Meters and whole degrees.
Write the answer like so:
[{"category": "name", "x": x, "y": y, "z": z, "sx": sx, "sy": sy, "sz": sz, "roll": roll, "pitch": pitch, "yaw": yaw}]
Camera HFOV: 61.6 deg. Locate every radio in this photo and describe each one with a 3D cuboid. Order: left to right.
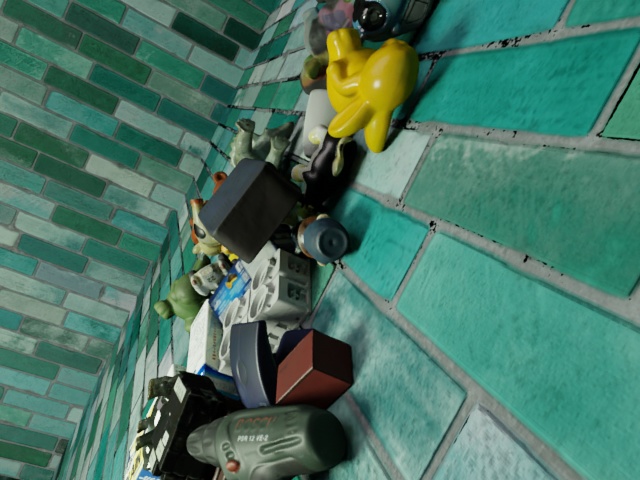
[{"category": "radio", "x": -0.113, "y": -0.053, "z": 0.819, "sx": 0.131, "sy": 0.073, "sz": 0.230, "roll": -52, "pitch": 21, "yaw": -3}]

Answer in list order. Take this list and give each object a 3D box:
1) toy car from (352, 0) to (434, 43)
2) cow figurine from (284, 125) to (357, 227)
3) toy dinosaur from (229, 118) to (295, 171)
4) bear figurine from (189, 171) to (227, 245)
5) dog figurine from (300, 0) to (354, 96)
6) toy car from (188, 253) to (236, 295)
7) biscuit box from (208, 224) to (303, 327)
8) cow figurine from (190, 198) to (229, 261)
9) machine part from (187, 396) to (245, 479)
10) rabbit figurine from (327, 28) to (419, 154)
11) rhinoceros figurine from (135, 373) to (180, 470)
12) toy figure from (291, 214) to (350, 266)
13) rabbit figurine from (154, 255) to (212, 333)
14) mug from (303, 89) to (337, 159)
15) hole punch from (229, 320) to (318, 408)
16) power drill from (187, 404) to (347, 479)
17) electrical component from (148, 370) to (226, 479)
[{"category": "toy car", "x": 0.113, "y": -0.357, "z": 0.777, "sx": 0.109, "sy": 0.103, "sz": 0.161, "roll": -97, "pitch": 28, "yaw": -57}, {"category": "cow figurine", "x": -0.001, "y": -0.086, "z": 0.811, "sx": 0.167, "sy": 0.068, "sz": 0.098, "roll": -64, "pitch": 25, "yaw": 12}, {"category": "toy dinosaur", "x": -0.127, "y": -0.093, "z": 1.073, "sx": 0.192, "sy": 0.131, "sz": 0.405, "roll": 115, "pitch": 161, "yaw": -58}, {"category": "bear figurine", "x": -0.223, "y": -0.068, "z": 1.271, "sx": 0.132, "sy": 0.120, "sz": 0.196, "roll": -7, "pitch": 56, "yaw": 63}, {"category": "dog figurine", "x": 0.028, "y": -0.375, "z": 1.016, "sx": 0.191, "sy": 0.108, "sz": 0.219, "roll": -39, "pitch": 37, "yaw": 45}, {"category": "toy car", "x": -0.179, "y": 0.068, "z": 0.976, "sx": 0.073, "sy": 0.056, "sz": 0.201, "roll": -30, "pitch": -6, "yaw": -2}, {"category": "biscuit box", "x": -0.108, "y": 0.062, "z": 0.881, "sx": 0.059, "sy": 0.063, "sz": 0.202, "roll": 54, "pitch": 126, "yaw": 22}, {"category": "cow figurine", "x": -0.217, "y": -0.022, "z": 1.084, "sx": 0.195, "sy": 0.085, "sz": 0.127, "roll": 178, "pitch": 86, "yaw": -76}, {"category": "machine part", "x": -0.127, "y": 0.299, "z": 0.701, "sx": 0.179, "sy": 0.056, "sz": 0.179, "roll": -50, "pitch": 26, "yaw": 36}, {"category": "rabbit figurine", "x": 0.065, "y": -0.204, "z": 0.704, "sx": 0.162, "sy": 0.122, "sz": 0.173, "roll": -70, "pitch": 21, "yaw": 2}, {"category": "rhinoceros figurine", "x": -0.246, "y": 0.315, "z": 0.888, "sx": 0.073, "sy": 0.112, "sz": 0.190, "roll": 178, "pitch": 98, "yaw": -71}, {"category": "toy figure", "x": -0.003, "y": -0.001, "z": 0.734, "sx": 0.064, "sy": 0.058, "sz": 0.154, "roll": -61, "pitch": 15, "yaw": -3}, {"category": "rabbit figurine", "x": -0.267, "y": 0.117, "z": 1.170, "sx": 0.159, "sy": 0.121, "sz": 0.170, "roll": -51, "pitch": -1, "yaw": -24}, {"category": "mug", "x": 0.005, "y": -0.182, "z": 0.884, "sx": 0.110, "sy": 0.081, "sz": 0.107, "roll": 10, "pitch": 84, "yaw": 63}, {"category": "hole punch", "x": -0.068, "y": 0.158, "z": 0.674, "sx": 0.142, "sy": 0.092, "sz": 0.116, "roll": -20, "pitch": 53, "yaw": 58}, {"category": "power drill", "x": -0.072, "y": 0.268, "z": 0.533, "sx": 0.232, "sy": 0.086, "sz": 0.207, "roll": -29, "pitch": 36, "yaw": 33}, {"category": "electrical component", "x": -0.180, "y": 0.253, "z": 0.717, "sx": 0.115, "sy": 0.058, "sz": 0.134, "roll": 5, "pitch": 73, "yaw": 70}]
